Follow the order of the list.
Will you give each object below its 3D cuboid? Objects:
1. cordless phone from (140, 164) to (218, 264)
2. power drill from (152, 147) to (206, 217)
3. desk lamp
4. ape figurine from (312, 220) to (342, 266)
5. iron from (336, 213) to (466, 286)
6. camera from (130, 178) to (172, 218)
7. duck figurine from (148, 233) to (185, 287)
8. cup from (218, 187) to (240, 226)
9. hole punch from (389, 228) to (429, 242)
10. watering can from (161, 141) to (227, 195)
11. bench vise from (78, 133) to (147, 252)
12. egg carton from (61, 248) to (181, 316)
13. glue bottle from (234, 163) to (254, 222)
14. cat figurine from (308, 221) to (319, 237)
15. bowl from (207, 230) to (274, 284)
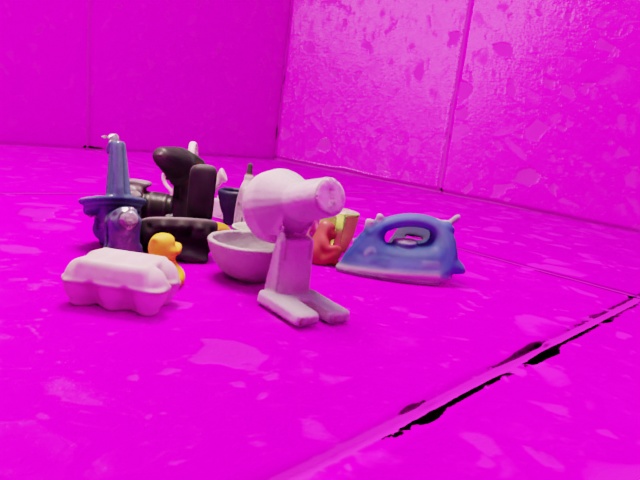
[{"bbox_3d":[-0.264,-0.055,1.084,0.148,0.185,0.094,1,13,-26],"label":"cordless phone"},{"bbox_3d":[-0.287,-0.088,1.173,0.075,0.208,0.230,8,12,6],"label":"power drill"},{"bbox_3d":[-0.033,0.000,0.888,0.118,0.213,0.202,-1,14,-36],"label":"desk lamp"},{"bbox_3d":[0.011,0.004,1.202,0.076,0.092,0.077,4,12,-16],"label":"ape figurine"},{"bbox_3d":[0.166,0.007,1.164,0.258,0.141,0.118,5,12,-11],"label":"iron"},{"bbox_3d":[-0.423,-0.092,1.376,0.137,0.101,0.143,6,12,-5],"label":"camera"},{"bbox_3d":[-0.257,0.032,0.913,0.077,0.086,0.105,12,12,23],"label":"duck figurine"},{"bbox_3d":[-0.229,-0.087,1.492,0.092,0.095,0.117,0,14,-33],"label":"cup"},{"bbox_3d":[0.216,0.011,1.301,0.108,0.091,0.101,12,12,23],"label":"hole punch"},{"bbox_3d":[-0.352,-0.178,1.609,0.173,0.194,0.100,2,13,-25],"label":"watering can"},{"bbox_3d":[-0.363,-0.081,1.062,0.206,0.220,0.122,16,15,38],"label":"bench vise"},{"bbox_3d":[-0.279,0.058,0.813,0.150,0.069,0.107,8,11,2],"label":"egg carton"},{"bbox_3d":[-0.177,-0.101,1.393,0.037,0.173,0.078,1,13,-29],"label":"glue bottle"},{"bbox_3d":[-0.023,-0.065,1.455,0.067,0.118,0.128,12,12,22],"label":"cat figurine"},{"bbox_3d":[-0.118,0.034,1.018,0.167,0.075,0.167,7,11,-1],"label":"bowl"}]
